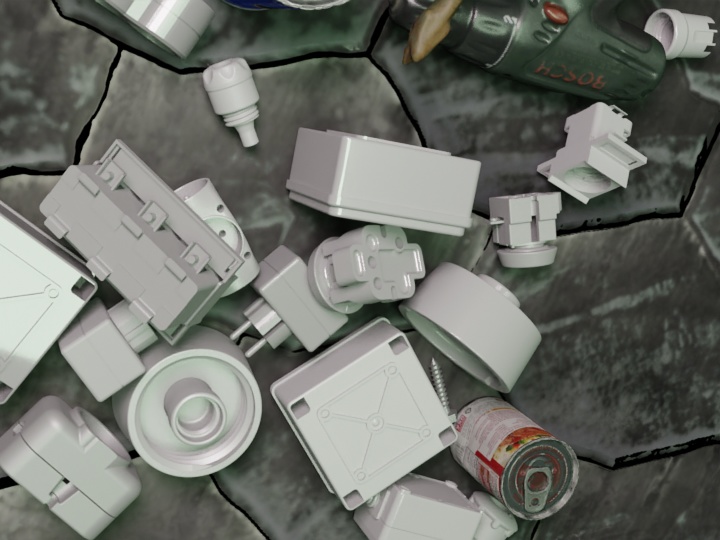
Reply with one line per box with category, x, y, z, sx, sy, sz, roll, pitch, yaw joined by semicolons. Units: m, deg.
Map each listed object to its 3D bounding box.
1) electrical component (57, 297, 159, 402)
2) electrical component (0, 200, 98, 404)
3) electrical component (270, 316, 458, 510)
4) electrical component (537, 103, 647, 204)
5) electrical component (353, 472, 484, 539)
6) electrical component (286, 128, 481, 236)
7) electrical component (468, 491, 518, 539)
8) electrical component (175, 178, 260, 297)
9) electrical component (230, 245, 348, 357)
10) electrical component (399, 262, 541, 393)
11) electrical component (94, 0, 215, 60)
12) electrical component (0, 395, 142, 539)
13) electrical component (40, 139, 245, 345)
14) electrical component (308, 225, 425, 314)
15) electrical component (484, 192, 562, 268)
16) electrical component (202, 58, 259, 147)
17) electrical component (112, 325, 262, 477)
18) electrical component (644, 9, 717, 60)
electrical component;-0.169;0.044;0.760;0.077;0.066;0.047;-35;112;-9
electrical component;-0.253;0.015;0.727;0.109;0.056;0.108;40;88;-23
electrical component;0.004;0.111;0.844;0.109;0.056;0.108;-32;110;-11
electrical component;0.185;-0.094;0.854;0.042;0.081;0.063;27;64;-25
electrical component;0.040;0.202;0.878;0.096;0.062;0.061;20;96;-23
electrical component;0.015;-0.066;0.779;0.109;0.109;0.056;8;97;-22
electrical component;0.100;0.224;0.917;0.048;0.048;0.062;37;95;-24
electrical component;-0.124;-0.013;0.774;0.079;0.044;0.077;-32;112;-10
electrical component;-0.062;0.033;0.807;0.077;0.047;0.065;-41;113;-7
electrical component;0.091;0.038;0.835;0.108;0.108;0.060;43;80;-24
electrical component;-0.153;-0.209;0.711;0.138;0.052;0.073;34;89;-24
electrical component;-0.206;0.139;0.776;0.059;0.054;0.095;-44;113;-6
electrical component;-0.149;-0.017;0.719;0.121;0.063;0.078;44;105;7
electrical component;0.000;0.000;0.778;0.078;0.057;0.058;-3;80;-48
electrical component;0.133;-0.032;0.865;0.066;0.048;0.055;-7;98;-18
electrical component;-0.088;-0.118;0.768;0.035;0.035;0.061;-24;113;-13
electrical component;-0.124;0.100;0.793;0.108;0.060;0.108;-5;105;-19
electrical component;0.262;-0.191;0.878;0.046;0.040;0.040;-3;104;-26
